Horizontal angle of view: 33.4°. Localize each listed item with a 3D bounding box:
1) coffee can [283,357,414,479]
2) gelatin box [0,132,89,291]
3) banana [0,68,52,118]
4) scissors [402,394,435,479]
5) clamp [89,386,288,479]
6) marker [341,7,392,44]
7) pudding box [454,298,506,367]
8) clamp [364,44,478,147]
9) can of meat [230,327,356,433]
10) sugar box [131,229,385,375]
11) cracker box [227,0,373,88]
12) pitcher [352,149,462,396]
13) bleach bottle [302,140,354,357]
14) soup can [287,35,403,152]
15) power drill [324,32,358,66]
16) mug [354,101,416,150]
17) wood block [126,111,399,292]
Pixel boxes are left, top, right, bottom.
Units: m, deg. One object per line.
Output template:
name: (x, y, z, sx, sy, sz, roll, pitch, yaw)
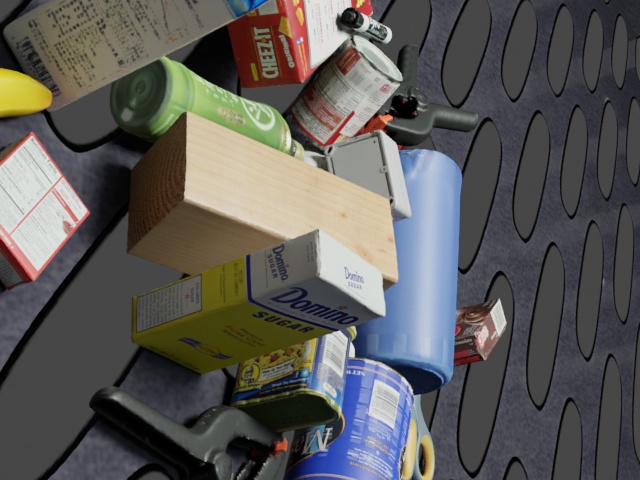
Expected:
coffee can: (0.024, 0.189, 0.940, 0.102, 0.103, 0.140, 52, 34, -31)
gelatin box: (-0.208, -0.021, 0.738, 0.073, 0.030, 0.089, 57, 33, -22)
banana: (-0.243, -0.075, 0.703, 0.069, 0.037, 0.197, 66, 28, -27)
scissors: (0.108, 0.178, 1.160, 0.096, 0.016, 0.201, 53, 41, -38)
clamp: (-0.088, 0.190, 0.816, 0.209, 0.036, 0.164, 9, 68, -59)
marker: (0.046, -0.212, 1.056, 0.121, 0.020, 0.020, -5, 78, -70)
pudding box: (0.158, 0.111, 1.227, 0.113, 0.090, 0.039, -34, 105, -61)
clamp: (0.105, -0.138, 1.137, 0.120, 0.039, 0.171, 39, 42, 1)
can of meat: (-0.024, 0.112, 0.904, 0.057, 0.102, 0.084, 46, 40, -38)
sugar box: (-0.048, 0.052, 0.818, 0.093, 0.176, 0.048, 34, 46, -48)
cracker box: (-0.025, -0.257, 1.005, 0.213, 0.072, 0.164, -56, 139, -55)
pitcher: (0.084, 0.038, 1.120, 0.149, 0.145, 0.243, 26, 55, -37)
bleach bottle: (-0.007, 0.001, 1.038, 0.102, 0.068, 0.250, 47, 35, -38)
soup can: (0.025, -0.144, 1.062, 0.068, 0.102, 0.068, 36, 23, -18)
power drill: (-0.019, -0.292, 1.192, 0.187, 0.057, 0.184, 31, 47, -53)
mug: (0.048, -0.148, 1.186, 0.081, 0.093, 0.117, 37, 54, -38)
wood block: (-0.045, -0.013, 0.879, 0.205, 0.091, 0.090, 21, 48, -30)
